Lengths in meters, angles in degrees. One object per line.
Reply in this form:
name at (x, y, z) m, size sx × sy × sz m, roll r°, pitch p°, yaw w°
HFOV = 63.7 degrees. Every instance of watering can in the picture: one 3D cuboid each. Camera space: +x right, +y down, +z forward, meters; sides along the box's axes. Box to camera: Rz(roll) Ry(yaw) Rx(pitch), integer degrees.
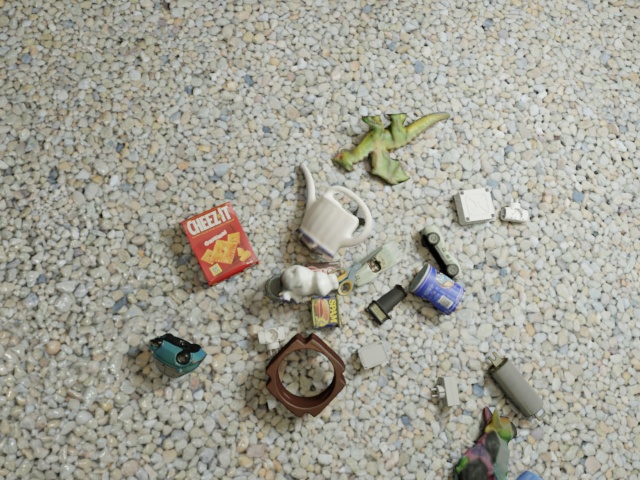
watering can at (0.005, -0.081, 1.611) m, size 0.352 × 0.103 × 0.224 m, roll 39°, pitch 93°, yaw 30°

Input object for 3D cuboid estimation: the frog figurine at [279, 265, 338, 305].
frog figurine at (-0.033, 0.119, 1.507) m, size 0.158 × 0.135 × 0.125 m, roll -28°, pitch 47°, yaw 17°

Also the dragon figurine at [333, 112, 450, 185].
dragon figurine at (0.248, -0.307, 1.723) m, size 0.410 × 0.122 × 0.242 m, roll -4°, pitch 95°, yaw -7°
